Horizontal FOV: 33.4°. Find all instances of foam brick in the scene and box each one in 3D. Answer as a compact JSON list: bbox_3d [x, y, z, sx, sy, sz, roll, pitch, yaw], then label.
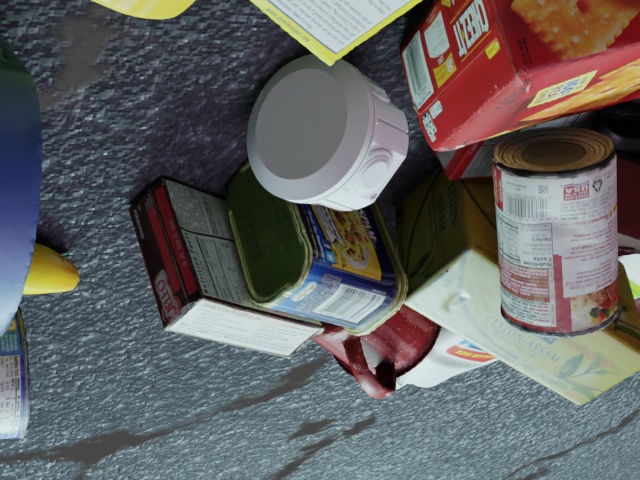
[{"bbox_3d":[0.179,-0.022,0.675,0.078,0.051,0.053,14,165,-31],"label":"foam brick"}]

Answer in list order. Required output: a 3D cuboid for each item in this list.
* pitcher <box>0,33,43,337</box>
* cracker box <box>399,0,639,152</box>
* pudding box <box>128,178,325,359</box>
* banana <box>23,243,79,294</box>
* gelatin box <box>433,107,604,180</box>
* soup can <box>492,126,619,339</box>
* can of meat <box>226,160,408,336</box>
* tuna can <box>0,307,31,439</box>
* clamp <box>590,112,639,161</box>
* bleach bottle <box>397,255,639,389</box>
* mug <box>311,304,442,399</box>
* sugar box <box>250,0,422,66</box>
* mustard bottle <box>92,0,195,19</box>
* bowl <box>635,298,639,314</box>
[{"bbox_3d":[-0.247,-0.017,0.441,0.242,0.149,0.145,4,141,-29],"label":"pitcher"},{"bbox_3d":[0.162,-0.112,0.534,0.213,0.072,0.164,-14,175,-9],"label":"cracker box"},{"bbox_3d":[-0.057,0.019,0.652,0.039,0.090,0.113,-39,145,27],"label":"pudding box"},{"bbox_3d":[-0.232,0.015,0.603,0.197,0.037,0.070,-4,163,-23],"label":"banana"},{"bbox_3d":[0.125,-0.074,0.670,0.089,0.030,0.073,-6,146,-27],"label":"gelatin box"},{"bbox_3d":[0.133,-0.005,0.602,0.068,0.068,0.102,-14,116,-11],"label":"soup can"},{"bbox_3d":[-0.004,0.001,0.644,0.083,0.102,0.058,18,132,-43],"label":"can of meat"},{"bbox_3d":[-0.206,0.083,0.671,0.033,0.086,0.086,-2,144,-25],"label":"tuna can"},{"bbox_3d":[0.248,-0.068,0.731,0.164,0.036,0.210,-28,153,-7],"label":"clamp"},{"bbox_3d":[0.153,0.057,0.860,0.251,0.068,0.102,-33,144,24],"label":"bleach bottle"},{"bbox_3d":[0.029,0.052,0.734,0.093,0.117,0.081,-20,146,23],"label":"mug"},{"bbox_3d":[0.047,-0.145,0.402,0.176,0.048,0.093,-35,156,15],"label":"sugar box"},{"bbox_3d":[-0.033,-0.169,0.403,0.192,0.058,0.096,-39,146,27],"label":"mustard bottle"},{"bbox_3d":[0.274,0.055,0.932,0.162,0.055,0.162,-15,148,-9],"label":"bowl"}]
